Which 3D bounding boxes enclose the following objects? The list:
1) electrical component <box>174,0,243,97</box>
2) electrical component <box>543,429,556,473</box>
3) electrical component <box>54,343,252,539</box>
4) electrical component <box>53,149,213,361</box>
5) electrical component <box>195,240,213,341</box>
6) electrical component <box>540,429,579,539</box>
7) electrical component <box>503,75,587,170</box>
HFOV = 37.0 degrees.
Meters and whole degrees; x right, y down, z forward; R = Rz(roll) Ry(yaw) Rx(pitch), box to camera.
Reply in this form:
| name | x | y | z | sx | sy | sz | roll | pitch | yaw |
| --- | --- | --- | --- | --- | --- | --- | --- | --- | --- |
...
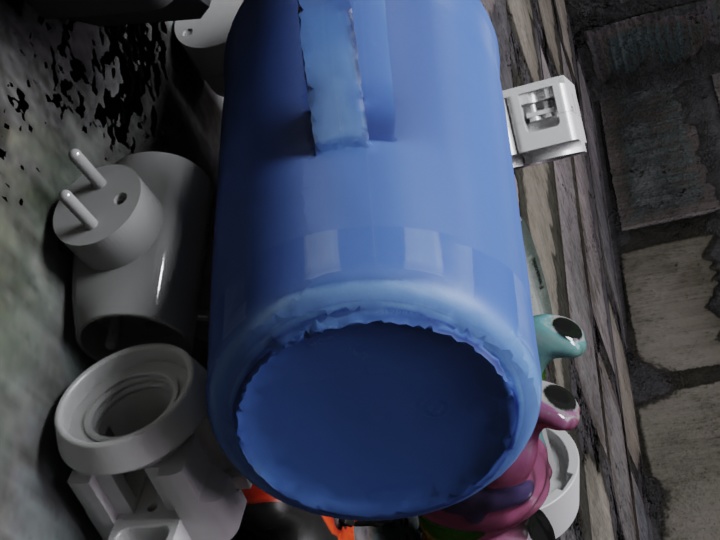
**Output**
| name | x | y | z | sx | sy | sz | roll | pitch | yaw |
| --- | --- | --- | --- | --- | --- | --- | --- | --- | --- |
| electrical component | -0.067 | -0.162 | 0.554 | 0.073 | 0.052 | 0.138 | 57 | 27 | -49 |
| electrical component | 0.078 | 0.102 | 0.790 | 0.089 | 0.062 | 0.150 | -31 | 113 | -36 |
| electrical component | -0.074 | 0.064 | 0.388 | 0.078 | 0.058 | 0.057 | -76 | 153 | -51 |
| electrical component | -0.089 | -0.013 | 0.408 | 0.079 | 0.043 | 0.077 | 57 | 28 | -50 |
| electrical component | -0.053 | 0.015 | 0.491 | 0.079 | 0.043 | 0.077 | 7 | 45 | -42 |
| electrical component | 0.126 | 0.176 | 0.869 | 0.108 | 0.108 | 0.060 | -78 | 158 | -52 |
| electrical component | 0.113 | -0.114 | 0.924 | 0.089 | 0.150 | 0.061 | -14 | 91 | -73 |
